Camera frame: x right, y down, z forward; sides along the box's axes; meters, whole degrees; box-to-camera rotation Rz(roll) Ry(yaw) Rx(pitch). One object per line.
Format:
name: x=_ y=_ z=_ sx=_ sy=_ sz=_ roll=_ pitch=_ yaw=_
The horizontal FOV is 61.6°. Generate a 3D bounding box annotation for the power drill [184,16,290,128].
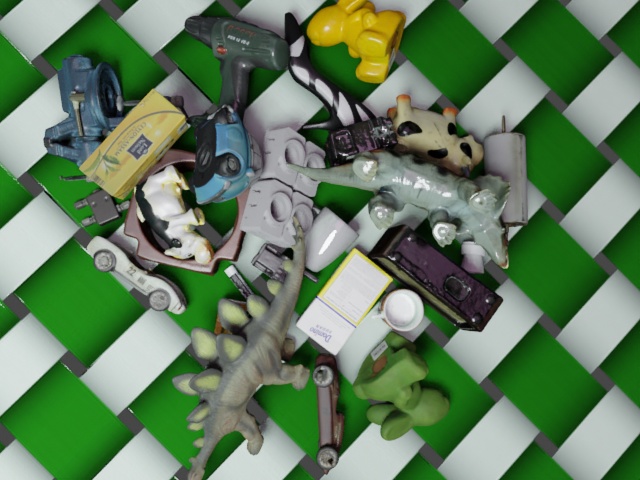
power drill: x=-0.173 y=-0.296 z=0.969 sx=0.232 sy=0.086 sz=0.207 roll=15 pitch=85 yaw=24

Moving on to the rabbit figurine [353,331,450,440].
rabbit figurine: x=0.153 y=0.275 z=0.944 sx=0.170 sy=0.121 sz=0.159 roll=42 pitch=87 yaw=-15

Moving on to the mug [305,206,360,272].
mug: x=-0.002 y=-0.003 z=0.972 sx=0.110 sy=0.081 sz=0.107 roll=39 pitch=91 yaw=9

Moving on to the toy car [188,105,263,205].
toy car: x=-0.147 y=-0.131 z=0.879 sx=0.103 sy=0.109 sz=0.161 roll=16 pitch=63 yaw=-41

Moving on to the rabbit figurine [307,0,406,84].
rabbit figurine: x=0.063 y=-0.394 z=0.993 sx=0.173 sy=0.121 sz=0.162 roll=15 pitch=81 yaw=16

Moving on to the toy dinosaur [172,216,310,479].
toy dinosaur: x=-0.114 y=0.193 z=0.884 sx=0.198 sy=0.105 sz=0.471 roll=32 pitch=84 yaw=-39

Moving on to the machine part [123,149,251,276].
machine part: x=-0.227 y=-0.048 z=0.953 sx=0.201 sy=0.087 sz=0.201 roll=13 pitch=85 yaw=-5

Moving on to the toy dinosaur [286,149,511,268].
toy dinosaur: x=0.157 y=-0.088 z=0.895 sx=0.405 sy=0.192 sz=0.131 roll=24 pitch=111 yaw=2

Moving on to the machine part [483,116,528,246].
machine part: x=0.347 y=-0.110 z=1.006 sx=0.079 sy=0.079 sz=0.243 roll=-1 pitch=86 yaw=-4

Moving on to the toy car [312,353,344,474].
toy car: x=0.015 y=0.300 z=0.940 sx=0.053 sy=0.089 sz=0.202 roll=-4 pitch=84 yaw=-1

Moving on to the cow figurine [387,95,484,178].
cow figurine: x=0.216 y=-0.178 z=0.992 sx=0.195 sy=0.085 sz=0.127 roll=13 pitch=74 yaw=-16

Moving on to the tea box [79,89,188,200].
tea box: x=-0.294 y=-0.150 z=0.863 sx=0.068 sy=0.098 sz=0.169 roll=42 pitch=81 yaw=-8

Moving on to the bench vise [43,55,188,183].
bench vise: x=-0.359 y=-0.212 z=0.943 sx=0.241 sy=0.129 sz=0.223 roll=-4 pitch=88 yaw=0

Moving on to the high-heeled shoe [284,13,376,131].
high-heeled shoe: x=0.017 y=-0.308 z=0.994 sx=0.145 sy=0.086 sz=0.248 roll=-11 pitch=94 yaw=-3

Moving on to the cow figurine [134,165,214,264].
cow figurine: x=-0.240 y=-0.027 z=0.874 sx=0.098 sy=0.068 sz=0.167 roll=-24 pitch=84 yaw=0

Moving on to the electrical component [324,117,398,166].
electrical component: x=0.068 y=-0.166 z=0.960 sx=0.115 sy=0.134 sz=0.058 roll=-13 pitch=84 yaw=-6

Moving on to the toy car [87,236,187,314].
toy car: x=-0.317 y=0.063 z=0.942 sx=0.202 sy=0.073 sz=0.056 roll=35 pitch=84 yaw=-1

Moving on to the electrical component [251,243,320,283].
electrical component: x=-0.063 y=0.056 z=0.964 sx=0.119 sy=0.075 sz=0.048 roll=35 pitch=82 yaw=-3

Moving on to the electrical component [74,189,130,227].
electrical component: x=-0.393 y=-0.062 z=0.973 sx=0.094 sy=0.021 sz=0.063 roll=-24 pitch=87 yaw=-5

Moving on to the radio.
radio: x=0.201 y=0.069 z=0.952 sx=0.229 sy=0.131 sz=0.073 roll=36 pitch=83 yaw=-1
